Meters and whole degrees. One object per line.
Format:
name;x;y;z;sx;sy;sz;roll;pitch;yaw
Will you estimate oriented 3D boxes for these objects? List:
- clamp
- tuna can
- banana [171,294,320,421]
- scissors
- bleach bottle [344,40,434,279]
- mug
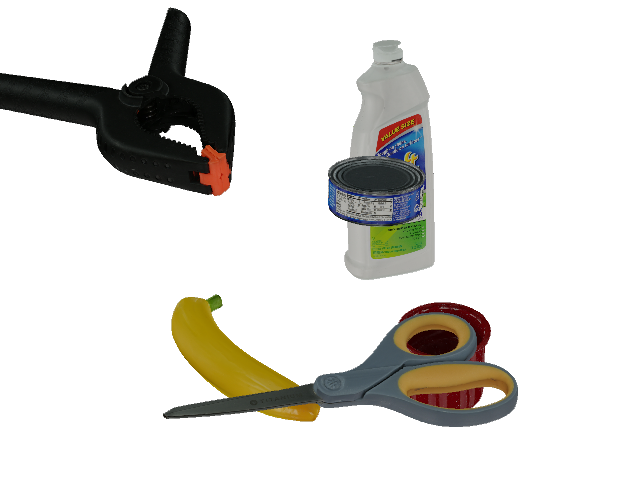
clamp;-0.115;-0.098;0.742;0.164;0.036;0.210;-33;48;-28
tuna can;0.049;-0.044;0.944;0.086;0.034;0.086;1;26;-1
banana;-0.074;0.090;0.861;0.069;0.037;0.198;-12;32;-26
scissors;0.014;0.075;0.629;0.201;0.016;0.096;3;36;0
bleach bottle;0.070;-0.087;1.150;0.102;0.251;0.068;-10;23;-12
mug;0.132;0.116;1.088;0.093;0.081;0.117;20;40;33
